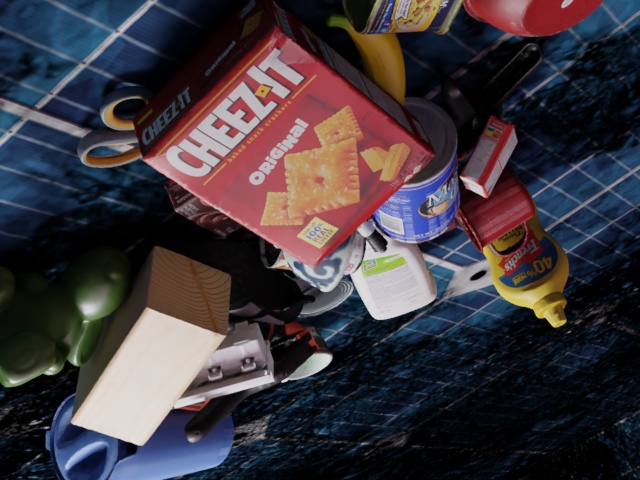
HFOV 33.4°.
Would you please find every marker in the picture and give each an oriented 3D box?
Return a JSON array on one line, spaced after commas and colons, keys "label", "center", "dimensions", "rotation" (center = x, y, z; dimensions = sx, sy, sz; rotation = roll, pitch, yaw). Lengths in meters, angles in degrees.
[{"label": "marker", "center": [0.035, -0.031, 1.157], "dimensions": [0.020, 0.020, 0.121], "rotation": [-34, 111, 17]}]

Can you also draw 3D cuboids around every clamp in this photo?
[{"label": "clamp", "center": [-0.101, 0.170, 1.314], "dimensions": [0.209, 0.036, 0.165], "rotation": [-31, -163, -22]}, {"label": "clamp", "center": [0.174, -0.145, 1.131], "dimensions": [0.120, 0.039, 0.171], "rotation": [-22, 161, -9]}]

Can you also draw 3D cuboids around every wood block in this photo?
[{"label": "wood block", "center": [-0.180, 0.116, 1.129], "dimensions": [0.090, 0.091, 0.206], "rotation": [23, 128, -20]}]

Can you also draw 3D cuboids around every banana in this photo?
[{"label": "banana", "center": [0.048, -0.141, 0.988], "dimensions": [0.069, 0.037, 0.198], "rotation": [-22, 134, -8]}]

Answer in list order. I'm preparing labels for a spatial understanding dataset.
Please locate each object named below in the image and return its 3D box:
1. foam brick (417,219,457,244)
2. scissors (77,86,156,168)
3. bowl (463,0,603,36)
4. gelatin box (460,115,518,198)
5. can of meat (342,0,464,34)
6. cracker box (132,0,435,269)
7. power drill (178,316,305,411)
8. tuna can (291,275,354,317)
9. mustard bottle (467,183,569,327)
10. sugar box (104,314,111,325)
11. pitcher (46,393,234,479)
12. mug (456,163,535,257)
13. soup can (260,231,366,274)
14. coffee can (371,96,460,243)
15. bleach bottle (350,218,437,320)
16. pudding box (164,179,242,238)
[{"label": "foam brick", "center": [0.115, -0.045, 1.220], "dimensions": [0.053, 0.078, 0.051], "rotation": [-25, 155, 2]}, {"label": "scissors", "center": [-0.121, -0.113, 0.960], "dimensions": [0.201, 0.016, 0.096], "rotation": [-19, 149, -25]}, {"label": "bowl", "center": [0.213, -0.237, 0.973], "dimensions": [0.162, 0.055, 0.162], "rotation": [-20, 154, -10]}, {"label": "gelatin box", "center": [0.180, -0.088, 1.139], "dimensions": [0.073, 0.030, 0.089], "rotation": [-63, 166, 1]}, {"label": "can of meat", "center": [0.074, -0.218, 0.888], "dimensions": [0.083, 0.057, 0.102], "rotation": [-9, 149, -25]}, {"label": "cracker box", "center": [-0.028, -0.087, 0.931], "dimensions": [0.164, 0.072, 0.213], "rotation": [-42, 130, 18]}, {"label": "power drill", "center": [-0.128, 0.154, 1.403], "dimensions": [0.188, 0.057, 0.184], "rotation": [-35, 152, 19]}, {"label": "tuna can", "center": [-0.003, 0.062, 1.367], "dimensions": [0.086, 0.034, 0.086], "rotation": [-20, 153, -11]}, {"label": "mustard bottle", "center": [0.256, 0.025, 1.340], "dimensions": [0.096, 0.192, 0.058], "rotation": [-28, 154, 7]}, {"label": "sugar box", "center": [-0.210, 0.102, 1.250], "dimensions": [0.093, 0.048, 0.176], "rotation": [-33, 149, 15]}, {"label": "pitcher", "center": [-0.242, 0.268, 1.457], "dimensions": [0.242, 0.149, 0.145], "rotation": [6, 125, -52]}, {"label": "mug", "center": [0.212, -0.034, 1.291], "dimensions": [0.081, 0.117, 0.093], "rotation": [-32, -168, 2]}, {"label": "soup can", "center": [-0.008, 0.001, 1.186], "dimensions": [0.102, 0.068, 0.069], "rotation": [6, 143, -25]}, {"label": "coffee can", "center": [0.095, -0.071, 1.124], "dimensions": [0.103, 0.103, 0.140], "rotation": [-24, 154, -2]}, {"label": "bleach bottle", "center": [0.082, 0.017, 1.326], "dimensions": [0.102, 0.068, 0.250], "rotation": [-22, 152, 1]}, {"label": "pudding box", "center": [-0.090, -0.051, 1.068], "dimensions": [0.090, 0.039, 0.113], "rotation": [-31, 160, 11]}]
